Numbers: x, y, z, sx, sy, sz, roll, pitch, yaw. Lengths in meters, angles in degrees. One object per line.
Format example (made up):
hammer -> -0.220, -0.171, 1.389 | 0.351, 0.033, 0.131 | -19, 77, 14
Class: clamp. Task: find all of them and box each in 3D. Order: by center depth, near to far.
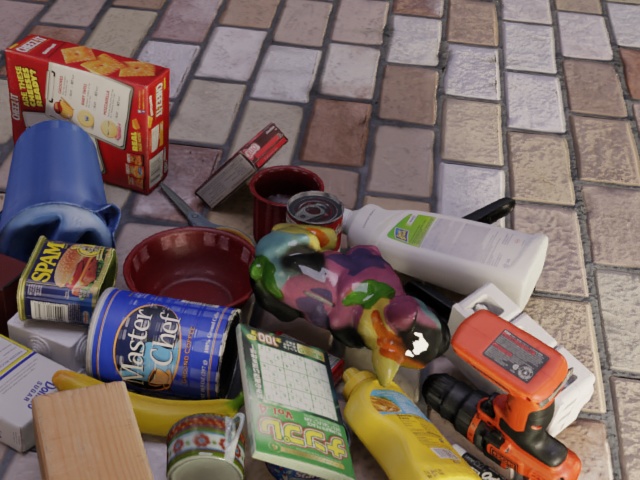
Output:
clamp -> 0.164, 0.095, 1.220 | 0.171, 0.039, 0.120 | 9, 41, 1
clamp -> 0.163, 0.013, 1.333 | 0.210, 0.036, 0.164 | -5, 44, -7

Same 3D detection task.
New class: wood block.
wood block -> -0.196, 0.233, 0.952 | 0.090, 0.090, 0.206 | -8, 38, -18

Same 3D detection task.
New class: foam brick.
foam brick -> -0.351, 0.064, 1.179 | 0.053, 0.078, 0.051 | 19, 37, 17

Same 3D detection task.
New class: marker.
marker -> 0.175, 0.239, 1.039 | 0.121, 0.020, 0.020 | 31, 44, 31

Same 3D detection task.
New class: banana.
banana -> -0.167, 0.165, 1.065 | 0.198, 0.070, 0.037 | 4, 27, 2

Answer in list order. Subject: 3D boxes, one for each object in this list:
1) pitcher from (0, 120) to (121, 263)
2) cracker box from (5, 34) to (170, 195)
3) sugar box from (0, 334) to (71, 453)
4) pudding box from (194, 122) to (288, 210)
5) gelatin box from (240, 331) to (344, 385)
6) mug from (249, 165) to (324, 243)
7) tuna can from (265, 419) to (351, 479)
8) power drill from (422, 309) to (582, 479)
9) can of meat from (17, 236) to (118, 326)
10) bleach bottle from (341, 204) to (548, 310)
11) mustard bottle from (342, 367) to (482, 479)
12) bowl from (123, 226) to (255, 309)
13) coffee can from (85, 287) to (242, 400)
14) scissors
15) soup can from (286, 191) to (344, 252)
pitcher -> -0.330, -0.043, 1.298 | 0.149, 0.145, 0.243 | 7, 30, -18
cracker box -> -0.308, -0.171, 1.430 | 0.214, 0.164, 0.072 | 17, 36, 16
sugar box -> -0.340, 0.144, 1.098 | 0.176, 0.048, 0.093 | 25, 40, 21
pudding box -> -0.103, -0.097, 1.397 | 0.039, 0.114, 0.089 | 47, 41, -4
gelatin box -> -0.029, 0.142, 1.143 | 0.089, 0.030, 0.073 | 23, 38, 24
mug -> -0.031, -0.035, 1.340 | 0.117, 0.081, 0.093 | 4, 36, 0
tuna can -> -0.013, 0.205, 1.055 | 0.086, 0.034, 0.086 | 3, 36, -2
power drill -> 0.169, 0.148, 1.025 | 0.185, 0.187, 0.057 | 30, 64, 30
can of meat -> -0.269, 0.045, 1.144 | 0.084, 0.057, 0.102 | 7, 36, 0
bleach bottle -> 0.136, 0.005, 1.276 | 0.251, 0.068, 0.102 | 18, 44, 19
mustard bottle -> 0.076, 0.190, 1.050 | 0.096, 0.058, 0.192 | 17, 22, -41
bowl -> -0.145, 0.052, 1.232 | 0.162, 0.055, 0.162 | 2, 36, -2
coffee can -> -0.160, 0.110, 1.111 | 0.140, 0.103, 0.102 | 9, 36, 6
scissors -> -0.168, -0.015, 1.357 | 0.202, 0.016, 0.096 | 29, 43, 30
soup can -> -0.008, 0.002, 1.275 | 0.068, 0.102, 0.068 | 3, 36, -2
